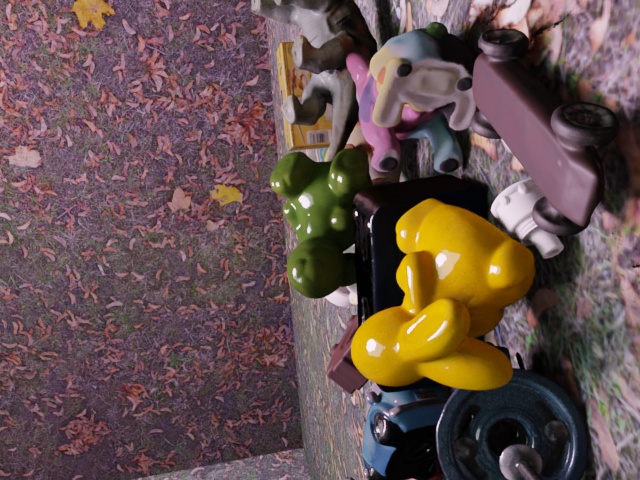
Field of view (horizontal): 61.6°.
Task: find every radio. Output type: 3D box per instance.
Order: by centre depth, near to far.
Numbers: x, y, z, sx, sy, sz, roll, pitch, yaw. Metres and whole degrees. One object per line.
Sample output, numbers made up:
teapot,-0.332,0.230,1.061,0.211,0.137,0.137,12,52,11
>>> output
radio,0.109,0.050,0.597,0.073,0.131,0.229,-132,36,-69

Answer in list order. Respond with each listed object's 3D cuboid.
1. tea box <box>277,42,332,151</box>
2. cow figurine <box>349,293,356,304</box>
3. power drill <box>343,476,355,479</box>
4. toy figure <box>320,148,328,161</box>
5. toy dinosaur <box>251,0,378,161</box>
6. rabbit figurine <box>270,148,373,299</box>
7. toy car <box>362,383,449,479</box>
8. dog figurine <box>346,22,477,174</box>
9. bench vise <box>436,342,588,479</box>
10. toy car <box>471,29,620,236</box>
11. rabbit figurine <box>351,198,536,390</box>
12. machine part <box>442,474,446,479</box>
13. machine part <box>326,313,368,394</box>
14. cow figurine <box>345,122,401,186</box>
tea box,-0.015,-0.239,0.898,0.068,0.098,0.169,-164,70,-79
cow figurine,0.097,0.107,0.939,0.098,0.068,0.167,-140,42,-67
power drill,0.117,0.323,0.539,0.086,0.207,0.232,113,161,-65
toy figure,0.044,-0.155,1.012,0.180,0.082,0.089,-103,8,-47
toy dinosaur,0.024,-0.281,0.773,0.131,0.192,0.404,-26,76,64
rabbit figurine,-0.001,-0.002,0.646,0.158,0.121,0.170,72,-153,-55
toy car,0.101,0.220,0.655,0.103,0.109,0.161,-109,24,-49
dog figurine,0.091,-0.185,0.623,0.191,0.108,0.219,91,170,-46
bench vise,0.158,0.200,0.427,0.240,0.129,0.223,52,-141,-84
toy car,0.164,-0.088,0.405,0.202,0.053,0.089,-102,6,-50
rabbit figurine,0.105,0.067,0.471,0.121,0.173,0.162,47,-178,-23
machine part,0.172,0.322,0.636,0.039,0.084,0.139,43,-137,-64
machine part,0.074,0.141,0.810,0.179,0.056,0.179,-56,-1,-1
cow figurine,0.081,-0.098,0.770,0.195,0.086,0.127,-92,-24,-44
